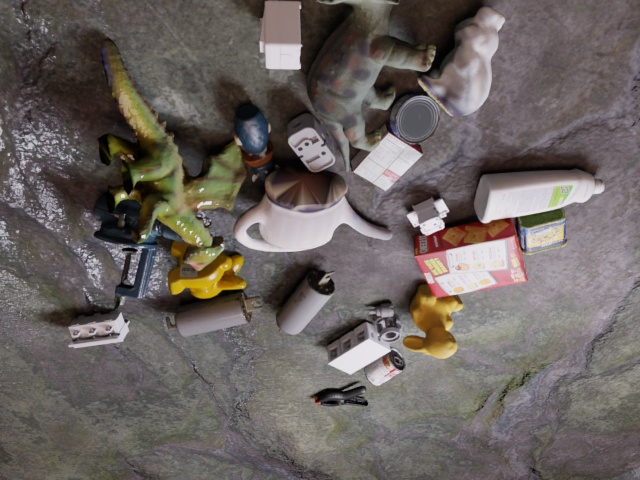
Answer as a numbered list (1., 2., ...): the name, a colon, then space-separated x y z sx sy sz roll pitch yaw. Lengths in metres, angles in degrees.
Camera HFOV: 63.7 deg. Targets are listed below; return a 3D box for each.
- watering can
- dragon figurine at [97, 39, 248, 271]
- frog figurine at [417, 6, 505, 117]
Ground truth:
1. watering can: 0.003 -0.052 1.025 0.348 0.106 0.219 -5 146 -15
2. dragon figurine: -0.243 -0.132 0.906 0.244 0.123 0.406 -11 108 -38
3. frog figurine: 0.243 -0.281 0.824 0.158 0.124 0.137 -42 157 20
